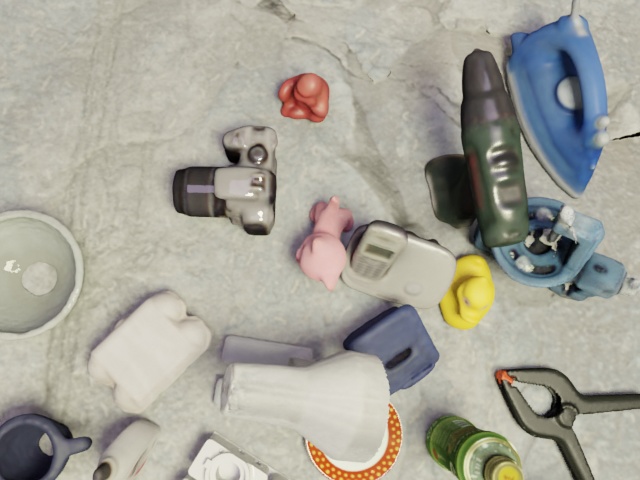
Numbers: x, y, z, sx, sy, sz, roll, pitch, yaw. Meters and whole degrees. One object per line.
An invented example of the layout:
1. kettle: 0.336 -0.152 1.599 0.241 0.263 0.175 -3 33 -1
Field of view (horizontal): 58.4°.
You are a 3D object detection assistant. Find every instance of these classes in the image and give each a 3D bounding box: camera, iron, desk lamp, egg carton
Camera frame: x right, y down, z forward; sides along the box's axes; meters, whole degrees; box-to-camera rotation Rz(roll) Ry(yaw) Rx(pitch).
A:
1. camera: -0.126 -0.083 0.774 0.137 0.101 0.143 1 80 -3
2. iron: 0.355 -0.197 0.797 0.118 0.141 0.258 -12 81 -5
3. desk lamp: -0.032 0.181 0.676 0.203 0.213 0.118 9 80 -1
4. egg carton: -0.222 0.143 0.746 0.107 0.069 0.150 44 81 5

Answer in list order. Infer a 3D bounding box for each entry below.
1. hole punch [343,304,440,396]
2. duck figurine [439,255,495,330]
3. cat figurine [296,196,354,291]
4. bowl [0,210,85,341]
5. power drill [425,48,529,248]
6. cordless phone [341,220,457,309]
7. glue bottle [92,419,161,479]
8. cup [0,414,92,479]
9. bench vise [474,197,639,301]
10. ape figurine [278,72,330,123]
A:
1. hole punch: 0.098 0.146 0.751 0.109 0.091 0.101 -33 83 -8
2. duck figurine: 0.206 0.068 0.772 0.077 0.086 0.104 15 80 0
3. cat figurine: 0.007 0.003 0.757 0.067 0.117 0.128 14 80 0
4. bowl: -0.382 0.048 0.751 0.167 0.074 0.167 1 80 -3
5. power drill: 0.199 -0.097 0.738 0.075 0.208 0.229 -12 81 -4
6. cordless phone: 0.106 0.026 0.724 0.147 0.185 0.094 14 80 0
7. glue bottle: -0.234 0.260 0.673 0.037 0.173 0.078 24 80 2
8. cup: -0.332 0.255 0.708 0.118 0.095 0.092 -10 81 -4
9. bench vise: 0.319 0.004 0.721 0.207 0.219 0.121 8 80 -1
10. ape figurine: -0.017 -0.206 0.805 0.076 0.092 0.078 -40 84 -8
